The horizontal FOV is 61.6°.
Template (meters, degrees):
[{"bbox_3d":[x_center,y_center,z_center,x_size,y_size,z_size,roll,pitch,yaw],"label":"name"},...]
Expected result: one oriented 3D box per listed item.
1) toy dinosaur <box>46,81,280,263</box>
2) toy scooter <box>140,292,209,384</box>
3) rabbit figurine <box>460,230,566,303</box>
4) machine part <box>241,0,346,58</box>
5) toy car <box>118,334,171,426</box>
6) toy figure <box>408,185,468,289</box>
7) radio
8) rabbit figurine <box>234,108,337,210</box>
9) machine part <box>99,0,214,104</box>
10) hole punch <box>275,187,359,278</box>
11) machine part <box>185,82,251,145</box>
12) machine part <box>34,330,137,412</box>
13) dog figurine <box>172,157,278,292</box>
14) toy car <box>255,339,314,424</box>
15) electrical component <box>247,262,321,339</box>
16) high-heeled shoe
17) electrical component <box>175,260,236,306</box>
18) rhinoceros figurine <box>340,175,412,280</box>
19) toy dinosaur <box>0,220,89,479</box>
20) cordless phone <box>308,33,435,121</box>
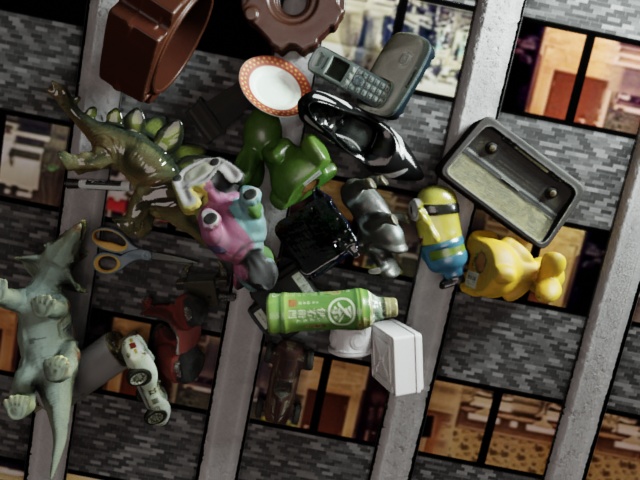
[{"bbox_3d":[-0.271,-0.091,0.926,0.198,0.105,0.471,-42,107,-3],"label":"toy dinosaur"},{"bbox_3d":[-0.273,0.168,0.980,0.135,0.075,0.183,18,111,19],"label":"toy scooter"},{"bbox_3d":[0.355,0.051,0.933,0.173,0.162,0.121,12,86,-19],"label":"rabbit figurine"},{"bbox_3d":[-0.045,-0.404,0.910,0.179,0.056,0.179,0,98,-1],"label":"machine part"},{"bbox_3d":[-0.309,0.254,0.959,0.056,0.074,0.201,-22,132,-21],"label":"toy car"},{"bbox_3d":[0.215,-0.007,0.949,0.089,0.082,0.180,-20,91,-13],"label":"toy figure"},{"bbox_3d":[0.330,-0.102,0.937,0.229,0.073,0.131,36,97,-5],"label":"radio"},{"bbox_3d":[-0.075,-0.146,0.933,0.159,0.121,0.170,-41,77,12],"label":"rabbit figurine"},{"bbox_3d":[-0.247,-0.326,0.834,0.087,0.201,0.201,30,142,-8],"label":"machine part"},{"bbox_3d":[-0.002,-0.003,0.937,0.116,0.092,0.142,-32,75,1],"label":"hole punch"},{"bbox_3d":[-0.165,-0.235,0.943,0.139,0.039,0.084,-32,91,6],"label":"machine part"},{"bbox_3d":[-0.434,0.245,0.991,0.243,0.079,0.079,-34,96,4],"label":"machine part"},{"bbox_3d":[-0.143,-0.010,0.893,0.108,0.219,0.192,-35,55,-17],"label":"dog figurine"},{"bbox_3d":[-0.068,0.267,0.982,0.089,0.053,0.202,11,116,-4],"label":"toy car"},{"bbox_3d":[-0.063,0.112,0.979,0.134,0.058,0.115,-33,94,5],"label":"electrical component"},{"bbox_3d":[0.076,-0.169,0.895,0.249,0.145,0.086,29,98,-1],"label":"high-heeled shoe"},{"bbox_3d":[-0.210,0.081,0.986,0.102,0.045,0.078,-8,126,4],"label":"electrical component"},{"bbox_3d":[0.095,-0.023,0.938,0.112,0.073,0.190,-26,88,30],"label":"rhinoceros figurine"},{"bbox_3d":[-0.459,0.170,0.911,0.131,0.192,0.404,-3,88,-4],"label":"toy dinosaur"},{"bbox_3d":[0.084,-0.300,0.911,0.184,0.089,0.146,29,98,1],"label":"cordless phone"}]
